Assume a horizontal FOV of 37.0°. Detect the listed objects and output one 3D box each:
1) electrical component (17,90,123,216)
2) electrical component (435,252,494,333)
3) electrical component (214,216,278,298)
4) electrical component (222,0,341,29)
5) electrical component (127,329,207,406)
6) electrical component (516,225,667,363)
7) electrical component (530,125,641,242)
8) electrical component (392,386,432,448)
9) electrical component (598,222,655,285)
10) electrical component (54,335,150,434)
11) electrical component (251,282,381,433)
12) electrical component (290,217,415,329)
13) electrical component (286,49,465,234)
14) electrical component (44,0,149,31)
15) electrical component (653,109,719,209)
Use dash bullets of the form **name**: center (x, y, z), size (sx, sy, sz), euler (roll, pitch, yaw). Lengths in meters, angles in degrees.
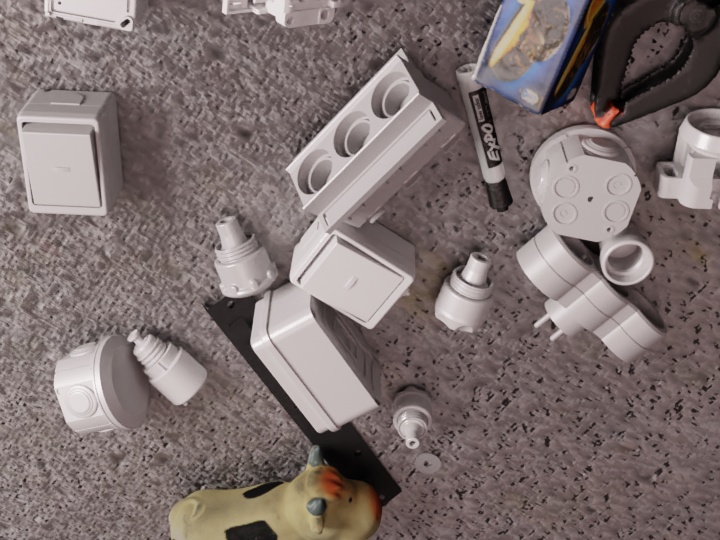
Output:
- **electrical component**: center (-0.217, -0.081, 0.810), size (0.062, 0.061, 0.096), euler (3, 121, 1)
- **electrical component**: center (0.088, 0.016, 0.867), size (0.043, 0.043, 0.062), euler (15, 119, -7)
- **electrical component**: center (-0.096, -0.012, 0.857), size (0.048, 0.048, 0.062), euler (-15, 112, 11)
- **electrical component**: center (-0.050, -0.193, 0.728), size (0.081, 0.064, 0.042), euler (-18, 131, -37)
- **electrical component**: center (-0.166, 0.080, 0.916), size (0.040, 0.040, 0.078), euler (-35, 113, 21)
- **electrical component**: center (0.175, 0.029, 0.866), size (0.138, 0.052, 0.074), euler (39, 115, -20)
- **electrical component**: center (0.170, -0.064, 0.811), size (0.080, 0.051, 0.080), euler (1, 121, 2)
- **electrical component**: center (0.045, 0.130, 0.925), size (0.035, 0.061, 0.035), euler (1, 121, 2)
- **electrical component**: center (0.206, -0.016, 0.841), size (0.040, 0.046, 0.040), euler (1, 121, 1)
- **electrical component**: center (-0.215, 0.098, 0.907), size (0.051, 0.080, 0.080), euler (-13, 119, 16)
- **electrical component**: center (-0.035, 0.068, 0.882), size (0.057, 0.078, 0.113), euler (-28, 116, 14)
- **electrical component**: center (0.000, 0.000, 0.850), size (0.096, 0.061, 0.061), euler (32, 117, -16)
- **electrical component**: center (0.013, -0.090, 0.791), size (0.121, 0.078, 0.063), euler (-43, 140, 23)
- **electrical component**: center (-0.174, -0.219, 0.726), size (0.062, 0.061, 0.096), euler (10, 121, -4)
- **electrical component**: center (0.262, -0.083, 0.794), size (0.078, 0.058, 0.057), euler (2, 124, 0)
